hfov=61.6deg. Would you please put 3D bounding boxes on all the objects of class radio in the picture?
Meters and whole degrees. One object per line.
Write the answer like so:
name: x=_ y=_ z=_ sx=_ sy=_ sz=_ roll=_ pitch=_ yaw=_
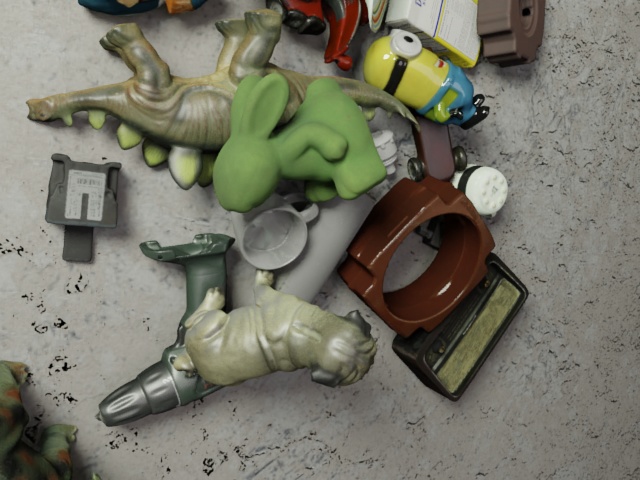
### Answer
radio: x=0.228 y=0.129 z=0.875 sx=0.131 sy=0.073 sz=0.229 roll=45 pitch=75 yaw=-26

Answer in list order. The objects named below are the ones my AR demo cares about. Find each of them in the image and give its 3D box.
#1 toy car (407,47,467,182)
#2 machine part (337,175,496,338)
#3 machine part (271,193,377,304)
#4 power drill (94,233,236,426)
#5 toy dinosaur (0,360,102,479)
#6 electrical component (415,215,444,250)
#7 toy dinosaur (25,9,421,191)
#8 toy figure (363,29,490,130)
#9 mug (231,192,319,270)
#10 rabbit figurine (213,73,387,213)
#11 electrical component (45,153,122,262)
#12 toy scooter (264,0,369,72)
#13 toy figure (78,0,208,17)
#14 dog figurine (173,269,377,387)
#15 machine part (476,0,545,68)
toy car: x=0.163 y=-0.181 z=0.807 sx=0.089 sy=0.053 sz=0.202 roll=-16 pitch=104 yaw=-5
machine part: x=0.138 y=0.024 z=0.774 sx=0.201 sy=0.087 sz=0.201 roll=-46 pitch=128 yaw=-1
machine part: x=-0.001 y=-0.002 z=0.707 sx=0.079 sy=0.079 sz=0.243 roll=28 pitch=100 yaw=-29
power drill: x=-0.165 y=0.101 z=0.652 sx=0.232 sy=0.086 sz=0.207 roll=-12 pitch=99 yaw=-29
toy dinosaur: x=-0.317 y=0.214 z=0.522 sx=0.131 sy=0.192 sz=0.404 roll=-44 pitch=116 yaw=-18
electrical component: x=0.196 y=-0.017 z=0.866 sx=0.094 sy=0.021 sz=0.063 roll=21 pitch=87 yaw=-28
toy dinosaur: x=-0.090 y=-0.163 z=0.639 sx=0.471 sy=0.105 sz=0.198 roll=-11 pitch=110 yaw=-15
toy figure: x=0.142 y=-0.210 z=0.729 sx=0.180 sy=0.082 sz=0.089 roll=31 pitch=102 yaw=-20
mug: x=-0.062 y=-0.031 z=0.665 sx=0.109 sy=0.107 sz=0.080 roll=-33 pitch=127 yaw=-7
rabbit figurine: x=-0.035 y=-0.095 z=0.563 sx=0.170 sy=0.121 sz=0.158 roll=-26 pitch=113 yaw=-23
electrical component: x=-0.266 y=-0.033 z=0.596 sx=0.075 sy=0.048 sz=0.119 roll=9 pitch=91 yaw=-29
toy scooter: x=-0.002 y=-0.288 z=0.678 sx=0.184 sy=0.075 sz=0.135 roll=8 pitch=76 yaw=-35
toy figure: x=-0.187 y=-0.279 z=0.596 sx=0.154 sy=0.058 sz=0.064 roll=-9 pitch=79 yaw=-25
dog figurine: x=-0.053 y=0.120 z=0.576 sx=0.172 sy=0.191 sz=0.121 roll=-41 pitch=119 yaw=-18
machine part: x=0.297 y=-0.353 z=0.823 sx=0.179 sy=0.056 sz=0.179 roll=-11 pitch=104 yaw=-51
